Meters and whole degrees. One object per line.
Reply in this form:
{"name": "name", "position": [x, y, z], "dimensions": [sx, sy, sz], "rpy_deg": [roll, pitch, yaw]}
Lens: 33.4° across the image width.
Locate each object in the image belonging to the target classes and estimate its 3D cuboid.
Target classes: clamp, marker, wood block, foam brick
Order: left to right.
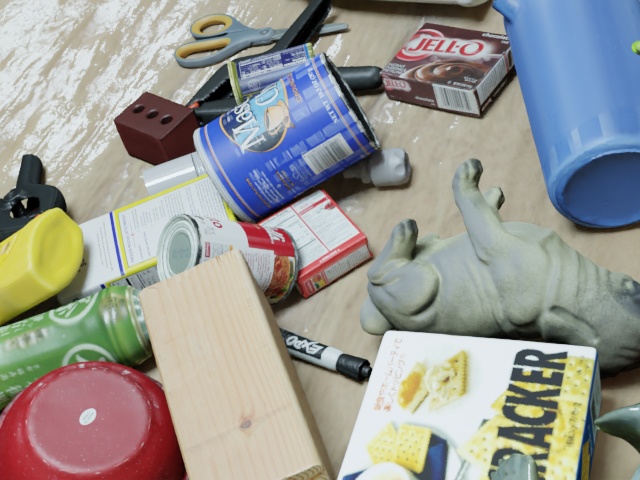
{"name": "clamp", "position": [-0.314, -0.027, 1.075], "dimensions": [0.120, 0.039, 0.172], "rpy_deg": [-40, 33, -10]}
{"name": "foam brick", "position": [-0.164, -0.111, 1.103], "dimensions": [0.078, 0.051, 0.053], "rpy_deg": [23, 58, 35]}
{"name": "wood block", "position": [-0.061, 0.120, 0.799], "dimensions": [0.091, 0.090, 0.206], "rpy_deg": [-24, 49, 0]}
{"name": "clamp", "position": [-0.049, -0.181, 1.138], "dimensions": [0.210, 0.036, 0.164], "rpy_deg": [-22, 47, 2]}
{"name": "marker", "position": [-0.010, 0.090, 0.875], "dimensions": [0.121, 0.020, 0.020], "rpy_deg": [17, 55, 32]}

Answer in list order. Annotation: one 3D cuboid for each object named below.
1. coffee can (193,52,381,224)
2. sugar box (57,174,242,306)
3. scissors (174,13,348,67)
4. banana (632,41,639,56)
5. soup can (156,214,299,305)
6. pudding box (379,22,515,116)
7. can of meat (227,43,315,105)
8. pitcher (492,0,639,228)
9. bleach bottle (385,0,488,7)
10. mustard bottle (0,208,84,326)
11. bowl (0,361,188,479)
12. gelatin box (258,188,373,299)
{"name": "coffee can", "position": [-0.030, -0.092, 0.977], "dimensions": [0.140, 0.102, 0.103], "rpy_deg": [-30, 43, 10]}
{"name": "sugar box", "position": [-0.159, 0.006, 0.993], "dimensions": [0.176, 0.048, 0.093], "rpy_deg": [-23, 44, 2]}
{"name": "scissors", "position": [-0.070, -0.243, 1.223], "dimensions": [0.202, 0.016, 0.096], "rpy_deg": [-14, 45, 6]}
{"name": "banana", "position": [0.281, -0.202, 0.889], "dimensions": [0.037, 0.069, 0.197], "rpy_deg": [-23, 39, 29]}
{"name": "soup can", "position": [-0.078, 0.017, 0.899], "dimensions": [0.069, 0.102, 0.068], "rpy_deg": [-14, 73, 50]}
{"name": "pudding box", "position": [0.130, -0.172, 1.064], "dimensions": [0.114, 0.039, 0.090], "rpy_deg": [19, 56, 34]}
{"name": "can of meat", "position": [-0.036, -0.137, 1.047], "dimensions": [0.084, 0.102, 0.057], "rpy_deg": [-15, 43, 2]}
{"name": "pitcher", "position": [0.248, -0.129, 0.930], "dimensions": [0.149, 0.145, 0.243], "rpy_deg": [-18, 46, 20]}
{"name": "bleach bottle", "position": [0.062, -0.293, 1.176], "dimensions": [0.251, 0.068, 0.102], "rpy_deg": [6, 19, 26]}
{"name": "mustard bottle", "position": [-0.302, 0.047, 0.967], "dimensions": [0.192, 0.058, 0.096], "rpy_deg": [-29, 31, 26]}
{"name": "bowl", "position": [-0.174, 0.149, 0.813], "dimensions": [0.162, 0.055, 0.162], "rpy_deg": [4, 51, -5]}
{"name": "gelatin box", "position": [-0.006, 0.001, 0.953], "dimensions": [0.073, 0.030, 0.089], "rpy_deg": [-32, 45, -9]}
